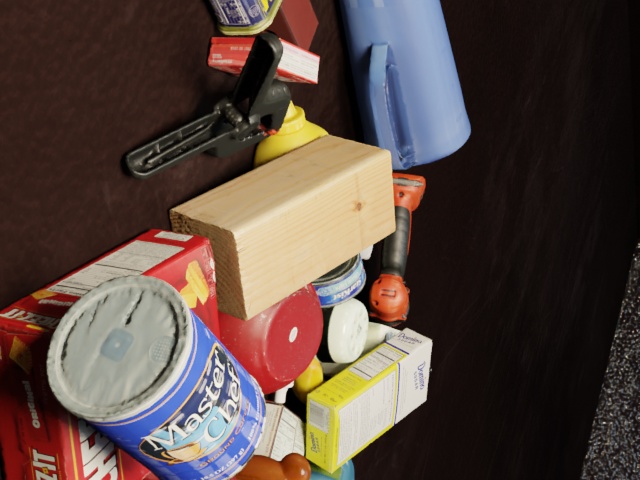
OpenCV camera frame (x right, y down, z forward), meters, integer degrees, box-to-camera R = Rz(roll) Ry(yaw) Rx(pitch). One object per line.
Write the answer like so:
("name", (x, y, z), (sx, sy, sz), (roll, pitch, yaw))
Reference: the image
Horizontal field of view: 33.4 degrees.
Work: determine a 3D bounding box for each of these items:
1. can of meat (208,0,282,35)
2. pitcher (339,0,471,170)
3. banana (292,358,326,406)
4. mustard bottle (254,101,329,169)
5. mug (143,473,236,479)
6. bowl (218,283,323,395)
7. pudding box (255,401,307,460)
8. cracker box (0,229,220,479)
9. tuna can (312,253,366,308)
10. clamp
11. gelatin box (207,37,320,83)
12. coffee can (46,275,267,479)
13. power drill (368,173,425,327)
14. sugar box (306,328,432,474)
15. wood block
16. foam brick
("can of meat", (-0.071, -0.251, 0.962), (0.102, 0.058, 0.084), (-68, 149, -30))
("pitcher", (0.092, -0.211, 1.248), (0.145, 0.149, 0.243), (-26, 126, -13))
("banana", (0.008, 0.173, 1.238), (0.197, 0.070, 0.037), (34, 29, -56))
("mustard bottle", (-0.023, -0.064, 1.105), (0.096, 0.058, 0.191), (-35, 131, -30))
("mug", (-0.131, 0.246, 0.923), (0.093, 0.082, 0.117), (55, 47, -56))
("bowl", (-0.046, 0.090, 1.062), (0.161, 0.055, 0.162), (-19, 115, -49))
("pudding box", (-0.053, 0.238, 1.149), (0.090, 0.039, 0.113), (50, 49, -58))
("cracker box", (-0.158, 0.102, 0.839), (0.213, 0.072, 0.164), (-36, 128, -58))
("tuna can", (0.005, 0.034, 1.167), (0.086, 0.086, 0.034), (-58, 144, -43))
("clamp", (-0.083, -0.104, 0.943), (0.164, 0.036, 0.210), (-38, 173, 5))
("gelatin box", (-0.052, -0.168, 1.001), (0.089, 0.073, 0.030), (3, 94, -65))
("coffee can", (-0.109, 0.102, 0.738), (0.140, 0.103, 0.102), (58, 44, -53))
("power drill", (0.098, 0.018, 1.377), (0.184, 0.057, 0.187), (77, 19, -78))
("sugar box", (0.056, 0.178, 1.209), (0.175, 0.048, 0.093), (-30, 133, -43))
("wood block", (-0.030, -0.017, 0.998), (0.205, 0.090, 0.091), (-29, 125, -39))
("foam brick", (-0.042, -0.218, 1.037), (0.078, 0.053, 0.051), (60, 43, -52))
